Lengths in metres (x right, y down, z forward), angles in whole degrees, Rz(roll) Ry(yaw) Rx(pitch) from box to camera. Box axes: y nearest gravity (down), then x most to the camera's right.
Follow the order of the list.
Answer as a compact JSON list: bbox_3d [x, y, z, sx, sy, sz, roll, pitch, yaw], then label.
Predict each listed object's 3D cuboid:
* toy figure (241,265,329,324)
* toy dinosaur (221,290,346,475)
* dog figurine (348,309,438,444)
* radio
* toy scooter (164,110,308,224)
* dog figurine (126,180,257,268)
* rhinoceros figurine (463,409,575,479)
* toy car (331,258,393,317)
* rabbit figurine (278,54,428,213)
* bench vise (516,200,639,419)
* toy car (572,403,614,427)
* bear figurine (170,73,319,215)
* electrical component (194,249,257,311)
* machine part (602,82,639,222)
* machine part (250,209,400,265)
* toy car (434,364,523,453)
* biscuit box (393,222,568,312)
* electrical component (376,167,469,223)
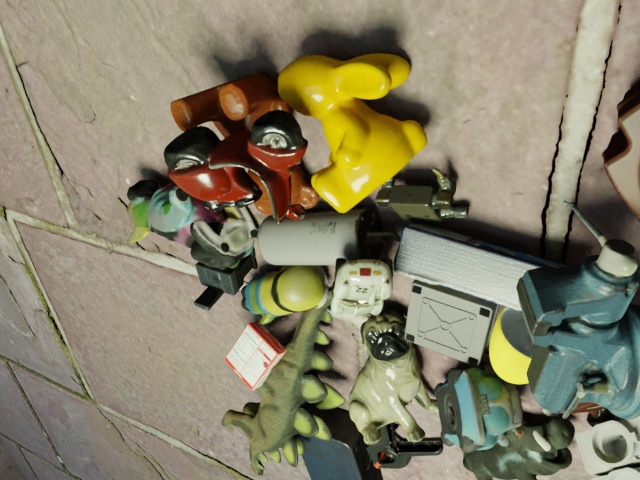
[{"bbox_3d":[-0.062,0.085,0.847,0.180,0.089,0.082,-15,102,44],"label":"toy figure"},{"bbox_3d":[-0.055,0.255,0.935,0.199,0.105,0.470,28,118,28],"label":"toy dinosaur"},{"bbox_3d":[0.087,0.200,0.836,0.172,0.121,0.190,-18,99,30],"label":"dog figurine"},{"bbox_3d":[0.040,0.427,1.040,0.131,0.073,0.229,2,123,32],"label":"radio"},{"bbox_3d":[-0.085,-0.071,0.625,0.184,0.075,0.135,-6,131,26],"label":"toy scooter"},{"bbox_3d":[-0.226,-0.024,0.877,0.219,0.108,0.191,-18,113,46],"label":"dog figurine"},{"bbox_3d":[0.294,0.307,0.788,0.112,0.073,0.190,51,137,7],"label":"rhinoceros figurine"},{"bbox_3d":[0.053,0.068,0.717,0.074,0.056,0.201,1,161,0],"label":"toy car"},{"bbox_3d":[0.027,-0.140,0.608,0.173,0.122,0.162,49,130,-4],"label":"rabbit figurine"},{"bbox_3d":[0.315,0.089,0.532,0.241,0.129,0.223,2,117,2],"label":"bench vise"},{"bbox_3d":[0.364,0.169,0.650,0.089,0.053,0.202,39,133,0],"label":"toy car"},{"bbox_3d":[-0.088,-0.110,0.704,0.120,0.132,0.195,-2,113,31],"label":"bear figurine"},{"bbox_3d":[-0.165,0.057,0.879,0.075,0.119,0.047,16,133,27],"label":"electrical component"},{"bbox_3d":[0.369,-0.074,0.447,0.201,0.087,0.201,49,135,-8],"label":"machine part"},{"bbox_3d":[-0.002,-0.002,0.755,0.243,0.079,0.079,-1,120,36],"label":"machine part"},{"bbox_3d":[0.224,0.235,0.743,0.103,0.109,0.161,-3,156,-2],"label":"toy car"},{"bbox_3d":[0.196,0.035,0.650,0.203,0.059,0.062,19,106,23],"label":"biscuit box"},{"bbox_3d":[0.122,-0.054,0.653,0.102,0.045,0.078,2,164,37],"label":"electrical component"}]
